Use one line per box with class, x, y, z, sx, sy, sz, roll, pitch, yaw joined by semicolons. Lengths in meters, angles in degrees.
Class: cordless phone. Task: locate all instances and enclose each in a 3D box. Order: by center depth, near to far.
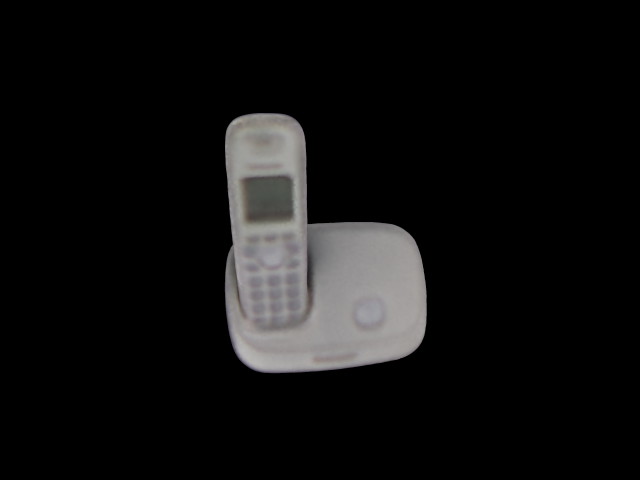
cordless phone;0.004;0.001;0.400;0.147;0.185;0.094;-6;36;-7
